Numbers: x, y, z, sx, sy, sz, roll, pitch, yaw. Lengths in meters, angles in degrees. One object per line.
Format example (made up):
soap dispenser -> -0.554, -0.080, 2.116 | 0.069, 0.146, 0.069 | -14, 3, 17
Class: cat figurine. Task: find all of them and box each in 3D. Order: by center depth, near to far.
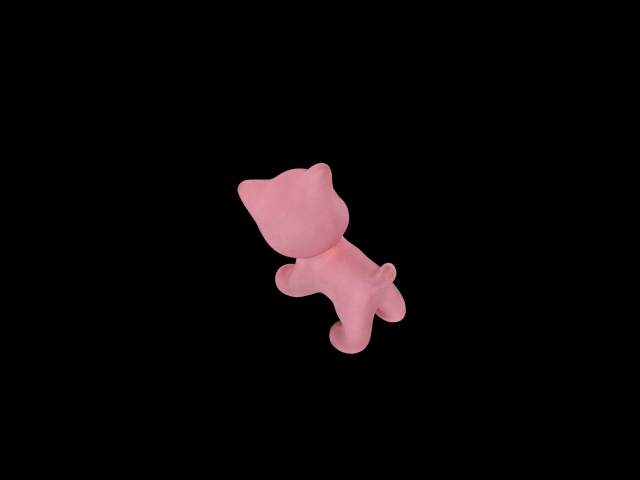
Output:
cat figurine -> 0.004, 0.001, 0.400 | 0.127, 0.118, 0.067 | 39, 63, 25
